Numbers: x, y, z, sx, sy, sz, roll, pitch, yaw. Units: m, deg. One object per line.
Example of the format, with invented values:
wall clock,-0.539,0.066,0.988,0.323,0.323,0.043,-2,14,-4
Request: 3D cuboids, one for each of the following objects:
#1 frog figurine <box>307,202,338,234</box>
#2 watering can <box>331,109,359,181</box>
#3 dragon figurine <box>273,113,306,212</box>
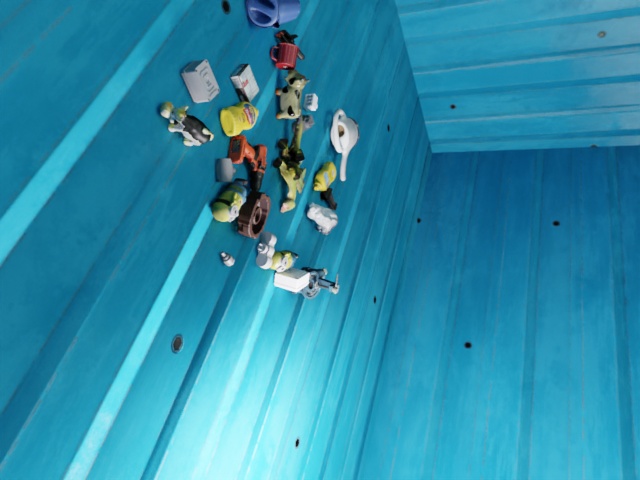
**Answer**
frog figurine,0.007,-0.117,2.334,0.140,0.122,0.156,-111,176,-62
watering can,0.121,-0.482,2.565,0.227,0.104,0.343,-37,123,-60
dragon figurine,-0.103,-0.310,2.144,0.239,0.122,0.417,74,28,-68
